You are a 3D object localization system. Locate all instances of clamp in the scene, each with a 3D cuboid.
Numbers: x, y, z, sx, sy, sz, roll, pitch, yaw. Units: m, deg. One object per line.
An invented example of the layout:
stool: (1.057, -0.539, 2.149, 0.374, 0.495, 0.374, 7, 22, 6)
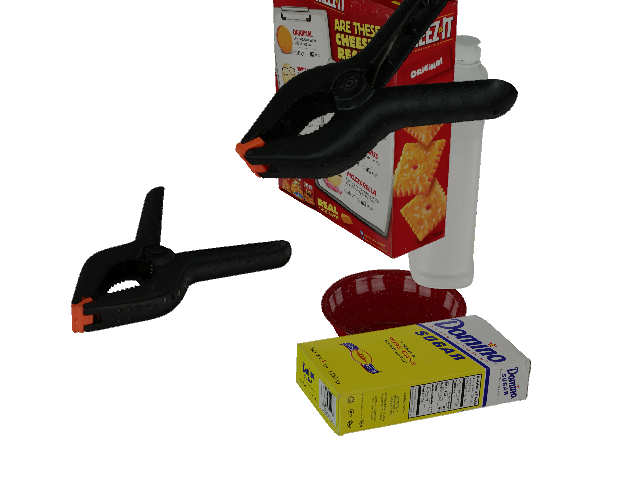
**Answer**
clamp: (0.032, -0.082, 0.648, 0.171, 0.120, 0.039, -36, -45, 5)
clamp: (-0.151, 0.018, 0.954, 0.165, 0.036, 0.209, 27, 39, 31)

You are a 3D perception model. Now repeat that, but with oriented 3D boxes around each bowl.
bowl: (0.081, 0.093, 1.198, 0.162, 0.055, 0.162, 0, 28, 0)

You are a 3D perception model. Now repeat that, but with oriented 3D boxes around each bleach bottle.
bleach bottle: (0.134, -0.081, 1.084, 0.068, 0.251, 0.102, 3, 31, -1)

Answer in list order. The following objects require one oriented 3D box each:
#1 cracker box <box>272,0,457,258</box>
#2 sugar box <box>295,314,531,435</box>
cracker box: (0.035, -0.116, 0.902, 0.072, 0.214, 0.164, -21, 36, -32)
sugar box: (0.077, 0.109, 0.898, 0.176, 0.048, 0.093, -10, 26, -20)
